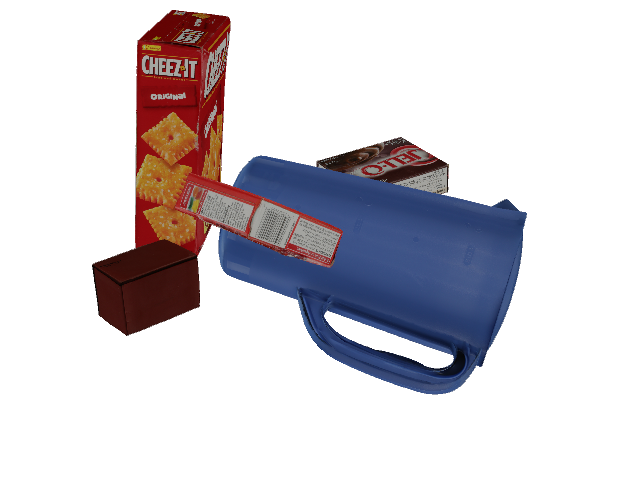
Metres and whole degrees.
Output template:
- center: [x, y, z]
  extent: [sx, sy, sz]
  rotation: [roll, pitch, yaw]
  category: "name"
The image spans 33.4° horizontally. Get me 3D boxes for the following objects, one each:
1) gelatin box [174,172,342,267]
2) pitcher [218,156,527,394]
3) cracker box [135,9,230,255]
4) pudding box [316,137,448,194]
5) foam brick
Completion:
- center: [-0.040, -0.013, 0.709]
  extent: [0.073, 0.030, 0.089]
  rotation: [21, 0, 40]
  category: "gelatin box"
- center: [0.040, 0.018, 0.889]
  extent: [0.243, 0.145, 0.149]
  rotation: [16, 18, 10]
  category: "pitcher"
- center: [-0.138, -0.111, 1.084]
  extent: [0.072, 0.214, 0.164]
  rotation: [6, 22, 1]
  category: "cracker box"
- center: [0.066, -0.067, 1.129]
  extent: [0.113, 0.039, 0.090]
  rotation: [-20, 32, -23]
  category: "pudding box"
- center: [-0.151, 0.039, 0.932]
  extent: [0.078, 0.051, 0.053]
  rotation: [-21, 30, -34]
  category: "foam brick"
